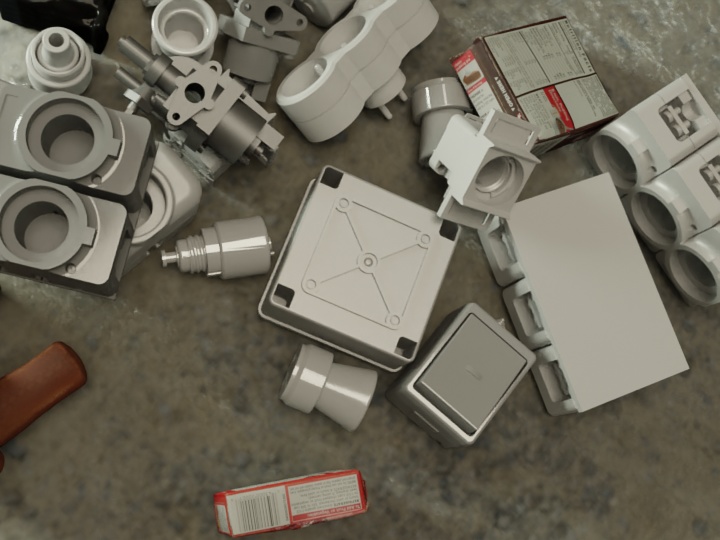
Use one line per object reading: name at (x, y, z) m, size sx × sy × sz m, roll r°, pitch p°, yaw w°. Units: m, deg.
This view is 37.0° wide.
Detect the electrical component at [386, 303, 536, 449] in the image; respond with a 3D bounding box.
electrical component at (0.074, 0.068, 0.743) m, size 0.062 × 0.061 × 0.096 m, roll 41°, pitch 73°, yaw -2°

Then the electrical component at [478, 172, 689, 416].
electrical component at (0.156, 0.019, 0.772) m, size 0.089 × 0.062 × 0.150 m, roll -19°, pitch 83°, yaw -16°

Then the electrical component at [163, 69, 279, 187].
electrical component at (-0.098, -0.097, 0.750) m, size 0.081 × 0.042 × 0.063 m, roll 43°, pitch 76°, yaw 0°

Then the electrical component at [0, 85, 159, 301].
electrical component at (-0.227, -0.059, 0.644) m, size 0.186 × 0.060 × 0.105 m, roll 14°, pitch 78°, yaw -4°

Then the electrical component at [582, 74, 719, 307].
electrical component at (0.239, -0.053, 0.792) m, size 0.062 × 0.089 × 0.150 m, roll -33°, pitch 87°, yaw -17°

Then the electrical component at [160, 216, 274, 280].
electrical component at (-0.096, -0.013, 0.732) m, size 0.078 × 0.040 × 0.040 m, roll -9°, pitch 80°, yaw -15°

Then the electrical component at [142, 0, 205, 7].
electrical component at (-0.131, -0.216, 0.761) m, size 0.047 × 0.055 × 0.055 m, roll -8°, pitch 80°, yaw -18°

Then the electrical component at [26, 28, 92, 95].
electrical component at (-0.203, -0.142, 0.724) m, size 0.043 × 0.062 × 0.043 m, roll 3°, pitch 78°, yaw -12°

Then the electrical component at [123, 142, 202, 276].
electrical component at (-0.154, -0.038, 0.715) m, size 0.095 × 0.059 × 0.053 m, roll -41°, pitch 89°, yaw -17°

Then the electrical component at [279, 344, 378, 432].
electrical component at (-0.022, 0.079, 0.728) m, size 0.055 × 0.045 × 0.045 m, roll 23°, pitch 74°, yaw -7°

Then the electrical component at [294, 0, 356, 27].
electrical component at (-0.016, -0.215, 0.794) m, size 0.040 × 0.040 × 0.078 m, roll 42°, pitch 72°, yaw -2°

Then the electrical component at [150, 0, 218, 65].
electrical component at (-0.123, -0.160, 0.749) m, size 0.045 × 0.055 × 0.045 m, roll 3°, pitch 78°, yaw -12°

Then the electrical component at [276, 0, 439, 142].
electrical component at (0.008, -0.143, 0.779) m, size 0.138 × 0.052 × 0.073 m, roll -50°, pitch 123°, yaw -15°

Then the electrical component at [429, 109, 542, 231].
electrical component at (0.082, -0.072, 0.732) m, size 0.042 × 0.063 × 0.081 m, roll 15°, pitch 113°, yaw -33°

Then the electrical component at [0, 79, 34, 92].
electrical component at (-0.238, -0.077, 0.709) m, size 0.100 × 0.048 × 0.099 m, roll 21°, pitch 74°, yaw -6°

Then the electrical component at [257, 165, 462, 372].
electrical component at (0.000, 0.000, 0.743) m, size 0.109 × 0.056 × 0.108 m, roll 23°, pitch 74°, yaw -7°

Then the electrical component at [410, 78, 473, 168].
electrical component at (0.062, -0.107, 0.786) m, size 0.045 × 0.045 × 0.055 m, roll -5°, pitch 79°, yaw -14°
